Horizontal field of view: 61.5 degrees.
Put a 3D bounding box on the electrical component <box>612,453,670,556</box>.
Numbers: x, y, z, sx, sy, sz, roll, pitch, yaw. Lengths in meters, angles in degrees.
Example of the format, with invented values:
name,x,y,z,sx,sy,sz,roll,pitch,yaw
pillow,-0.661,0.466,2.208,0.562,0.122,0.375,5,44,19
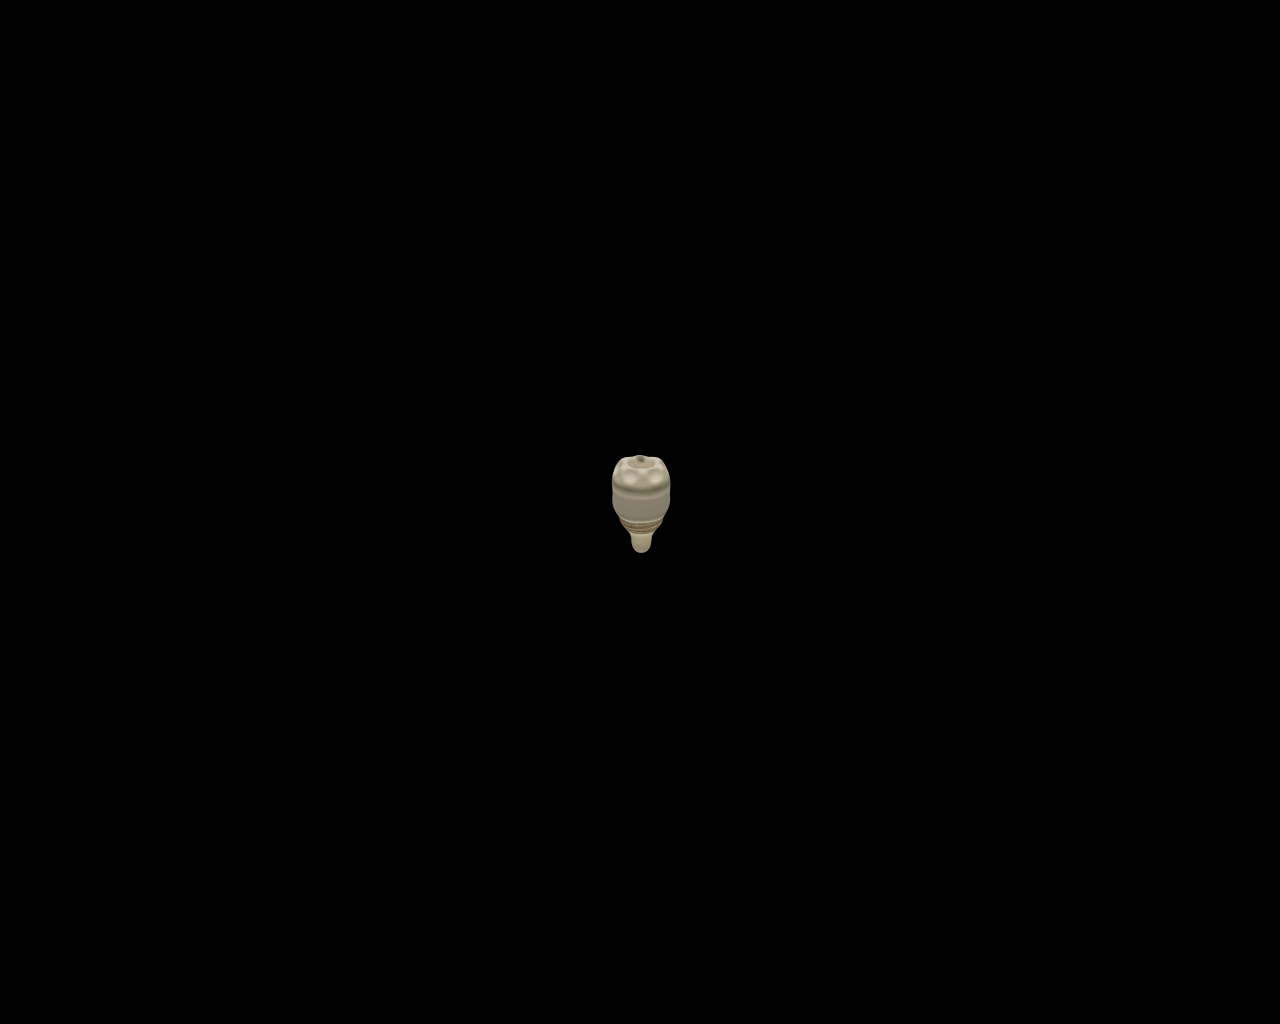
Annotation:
name,x,y,z,sx,sy,sz,roll,pitch,yaw
electrical component,0.001,-0.003,0.650,0.035,0.061,0.035,0,27,0
